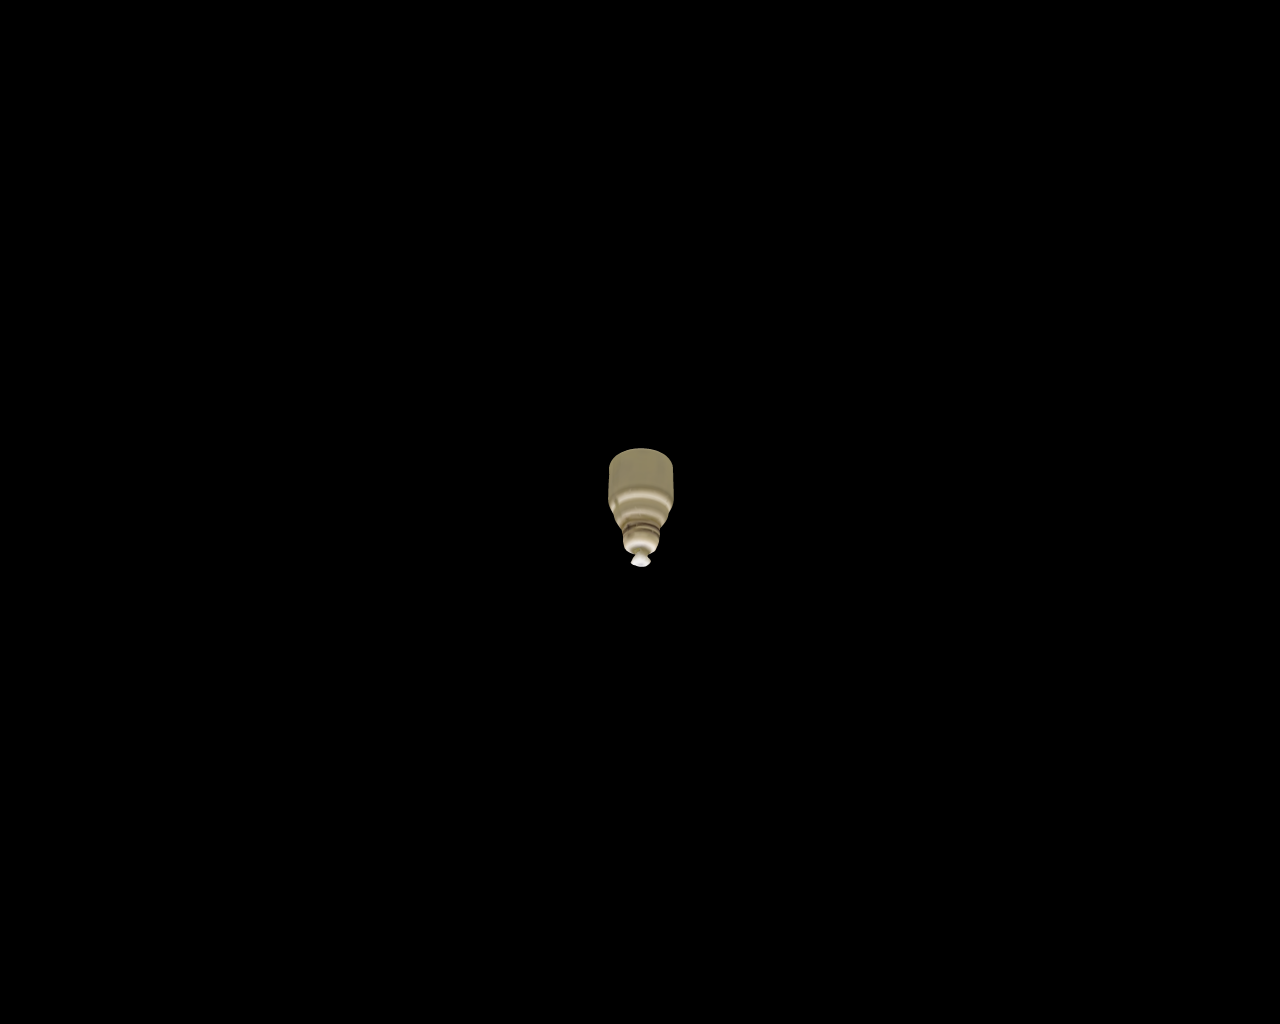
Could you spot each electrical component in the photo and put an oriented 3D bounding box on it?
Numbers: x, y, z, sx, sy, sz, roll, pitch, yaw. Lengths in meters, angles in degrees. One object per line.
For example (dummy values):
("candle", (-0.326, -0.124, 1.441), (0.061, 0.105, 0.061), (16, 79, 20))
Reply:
("electrical component", (0.001, -0.003, 0.650), (0.040, 0.078, 0.040), (0, -31, 0))
